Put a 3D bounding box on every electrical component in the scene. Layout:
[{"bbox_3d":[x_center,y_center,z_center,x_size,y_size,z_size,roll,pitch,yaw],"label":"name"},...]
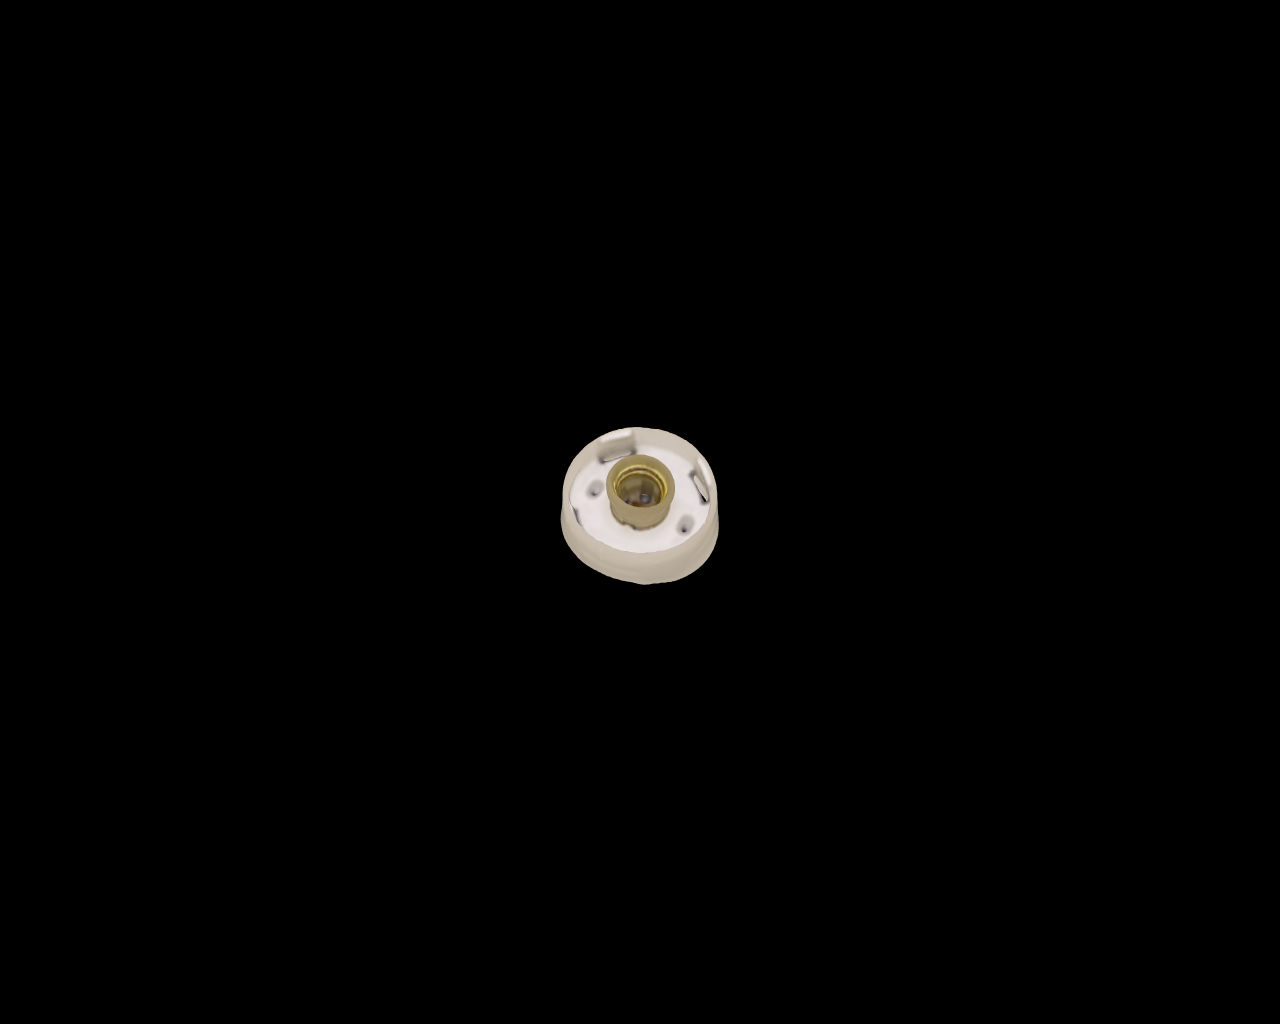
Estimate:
[{"bbox_3d":[0.001,-0.003,0.650,0.099,0.099,0.064,0,-31,0],"label":"electrical component"}]
